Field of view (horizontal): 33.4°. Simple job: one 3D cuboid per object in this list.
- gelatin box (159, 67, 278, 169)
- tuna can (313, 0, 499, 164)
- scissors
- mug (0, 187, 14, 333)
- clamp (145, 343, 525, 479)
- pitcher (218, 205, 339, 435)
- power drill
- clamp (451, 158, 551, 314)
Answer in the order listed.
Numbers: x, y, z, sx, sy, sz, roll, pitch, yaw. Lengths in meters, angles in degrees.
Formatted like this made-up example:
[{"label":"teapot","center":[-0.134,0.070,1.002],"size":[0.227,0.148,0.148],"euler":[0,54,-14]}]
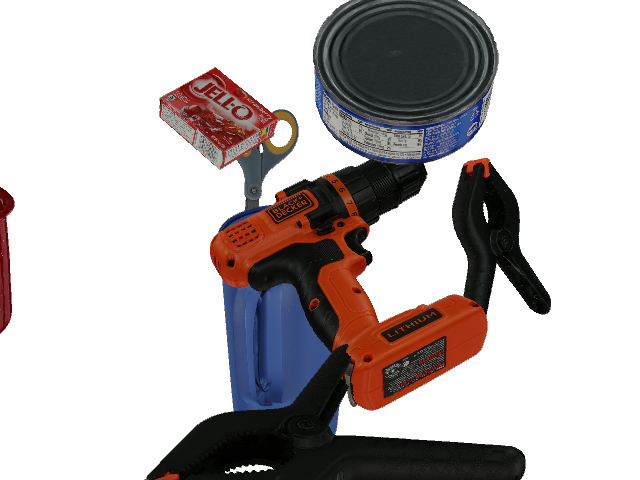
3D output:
[{"label":"gelatin box","center":[-0.097,-0.118,1.012],"size":[0.073,0.089,0.030],"euler":[-36,-23,-34]},{"label":"tuna can","center":[0.040,-0.078,0.506],"size":[0.086,0.086,0.034],"euler":[0,-34,1]},{"label":"scissors","center":[-0.059,-0.066,1.218],"size":[0.096,0.202,0.016],"euler":[-11,-6,-13]},{"label":"mug","center":[-0.237,0.020,0.636],"size":[0.093,0.081,0.117],"euler":[17,27,28]},{"label":"clamp","center":[-0.011,0.116,0.619],"size":[0.209,0.036,0.165],"euler":[-9,24,-28]},{"label":"pitcher","center":[-0.038,0.099,1.062],"size":[0.149,0.243,0.145],"euler":[-11,30,-23]},{"label":"power drill","center":[0.036,0.020,0.773],"size":[0.184,0.057,0.188],"euler":[-28,48,-15]},{"label":"clamp","center":[0.159,0.011,1.021],"size":[0.039,0.171,0.120],"euler":[-14,9,46]}]
